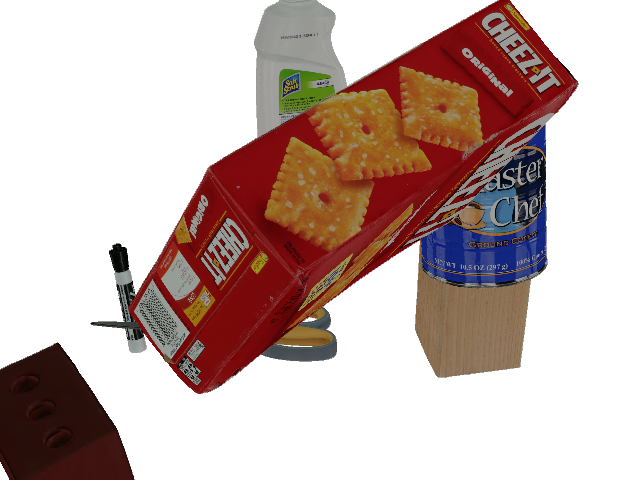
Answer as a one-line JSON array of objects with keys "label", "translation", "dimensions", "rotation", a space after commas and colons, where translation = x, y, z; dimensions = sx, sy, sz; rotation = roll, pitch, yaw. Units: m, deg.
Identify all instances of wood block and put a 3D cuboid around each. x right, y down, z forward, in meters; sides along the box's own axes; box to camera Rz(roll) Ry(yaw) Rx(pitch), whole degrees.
[{"label": "wood block", "translation": [0.150, 0.023, 1.047], "dimensions": [0.090, 0.206, 0.090], "rotation": [-6, 32, -9]}]

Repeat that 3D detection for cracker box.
[{"label": "cracker box", "translation": [0.016, -0.020, 0.566], "dimensions": [0.213, 0.072, 0.164], "rotation": [-33, -10, -33]}]

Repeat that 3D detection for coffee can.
[{"label": "coffee can", "translation": [0.128, -0.047, 0.846], "dimensions": [0.103, 0.140, 0.103], "rotation": [-5, 21, 2]}]

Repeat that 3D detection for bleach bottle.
[{"label": "bleach bottle", "translation": [-0.010, -0.127, 1.014], "dimensions": [0.102, 0.251, 0.068], "rotation": [-11, 31, -17]}]

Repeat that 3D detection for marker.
[{"label": "marker", "translation": [-0.205, 0.061, 1.135], "dimensions": [0.020, 0.121, 0.020], "rotation": [-8, 18, 2]}]

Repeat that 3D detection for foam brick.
[{"label": "foam brick", "translation": [-0.135, 0.101, 0.537], "dimensions": [0.053, 0.051, 0.078], "rotation": [-26, 42, -23]}]

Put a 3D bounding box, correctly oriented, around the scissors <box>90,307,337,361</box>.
[{"label": "scissors", "translation": [-0.079, 0.067, 0.886], "dimensions": [0.202, 0.016, 0.096], "rotation": [8, 22, 16]}]
